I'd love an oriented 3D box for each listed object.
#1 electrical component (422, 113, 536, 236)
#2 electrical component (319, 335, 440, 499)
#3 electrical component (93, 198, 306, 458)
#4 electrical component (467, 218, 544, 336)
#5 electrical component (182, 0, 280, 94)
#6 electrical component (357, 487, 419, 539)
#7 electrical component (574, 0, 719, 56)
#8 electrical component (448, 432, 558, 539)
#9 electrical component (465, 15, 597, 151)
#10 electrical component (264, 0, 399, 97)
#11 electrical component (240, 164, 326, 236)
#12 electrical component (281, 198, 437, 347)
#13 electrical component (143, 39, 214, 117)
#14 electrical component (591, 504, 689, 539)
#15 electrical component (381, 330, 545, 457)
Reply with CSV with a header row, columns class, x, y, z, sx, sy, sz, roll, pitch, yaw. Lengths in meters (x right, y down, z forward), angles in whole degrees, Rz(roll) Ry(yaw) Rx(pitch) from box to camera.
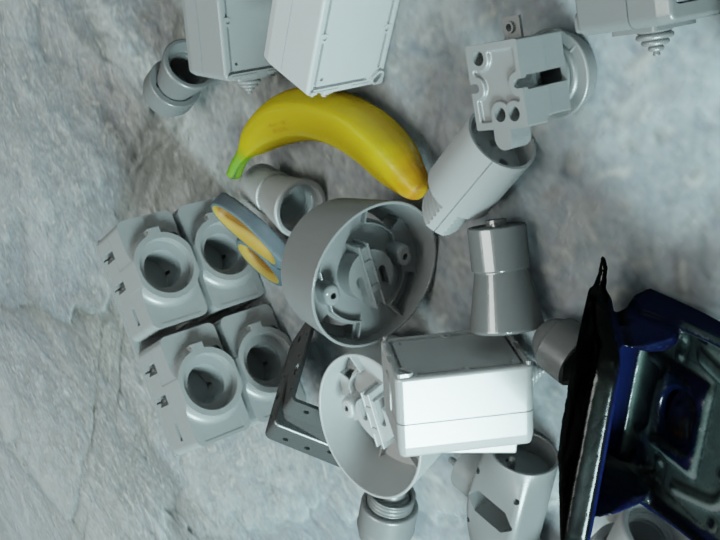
class,x,y,z,sx,sy,sz,roll,pitch,yaw
electrical component,0.063,-0.053,0.631,0.043,0.043,0.081,59,142,17
electrical component,0.018,0.097,0.733,0.099,0.064,0.099,30,137,32
electrical component,-0.127,0.042,0.873,0.060,0.105,0.186,-29,81,54
electrical component,0.083,0.003,0.632,0.044,0.044,0.065,2,102,53
electrical component,-0.088,-0.174,0.765,0.061,0.062,0.096,20,120,48
electrical component,0.022,0.171,0.784,0.043,0.043,0.062,37,131,39
electrical component,0.135,-0.145,0.480,0.061,0.062,0.096,6,110,52
electrical component,0.085,0.135,0.684,0.079,0.043,0.077,36,131,40
electrical component,0.091,-0.101,0.564,0.048,0.055,0.066,5,108,52
electrical component,-0.020,-0.157,0.682,0.061,0.062,0.096,44,136,34
electrical component,-0.061,-0.055,0.799,0.065,0.044,0.044,31,128,49
electrical component,0.000,0.000,0.694,0.064,0.099,0.099,20,120,55
electrical component,-0.147,-0.153,0.867,0.055,0.045,0.045,-33,78,54
electrical component,0.153,0.158,0.602,0.045,0.045,0.055,53,141,24
electrical component,0.064,0.074,0.648,0.061,0.096,0.061,-111,17,-70
